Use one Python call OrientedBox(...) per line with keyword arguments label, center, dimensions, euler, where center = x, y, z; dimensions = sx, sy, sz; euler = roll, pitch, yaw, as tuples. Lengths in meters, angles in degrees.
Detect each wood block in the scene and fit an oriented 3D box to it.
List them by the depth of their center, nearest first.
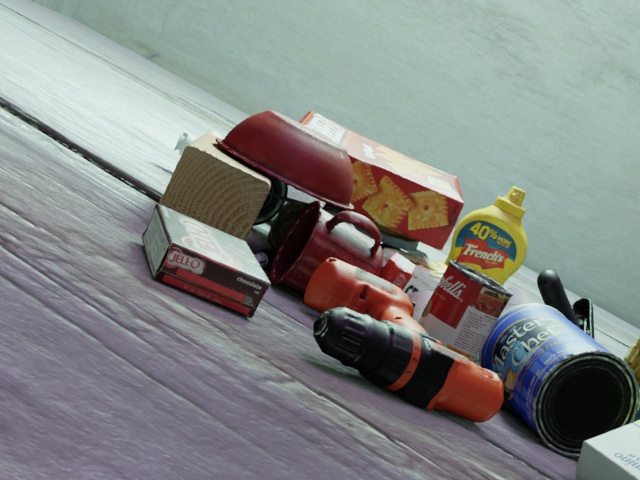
OrientedBox(label="wood block", center=(-0.105, -0.049, 1.105), dimensions=(0.091, 0.090, 0.206), euler=(26, 8, -5))

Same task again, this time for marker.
OrientedBox(label="marker", center=(-0.065, 0.022, 1.040), dimensions=(0.020, 0.020, 0.121), euler=(28, 8, 6))

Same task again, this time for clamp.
OrientedBox(label="clamp", center=(0.274, 0.115, 1.146), dimensions=(0.120, 0.039, 0.171), euler=(33, 41, -40))

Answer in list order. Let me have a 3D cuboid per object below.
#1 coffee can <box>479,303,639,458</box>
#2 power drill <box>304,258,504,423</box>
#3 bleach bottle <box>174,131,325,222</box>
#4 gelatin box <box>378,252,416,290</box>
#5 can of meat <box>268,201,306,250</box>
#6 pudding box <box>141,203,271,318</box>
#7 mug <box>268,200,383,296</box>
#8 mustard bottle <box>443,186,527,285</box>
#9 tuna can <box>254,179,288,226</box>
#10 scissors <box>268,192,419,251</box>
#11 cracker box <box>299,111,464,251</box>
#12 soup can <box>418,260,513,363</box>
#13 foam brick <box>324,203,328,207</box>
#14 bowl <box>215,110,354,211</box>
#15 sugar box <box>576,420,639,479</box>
OrientedBox(label="coffee can", center=(0.223, 0.129, 1.011), dimensions=(0.102, 0.103, 0.140), euler=(25, 8, -17))
OrientedBox(label="power drill", center=(0.050, 0.079, 0.921), dimensions=(0.184, 0.057, 0.188), euler=(28, 9, -26))
OrientedBox(label="bleach bottle", center=(-0.072, -0.083, 1.425), dimensions=(0.250, 0.102, 0.068), euler=(26, -24, -6))
OrientedBox(label="gelatin box", center=(0.065, 0.052, 1.076), dimensions=(0.030, 0.073, 0.089), euler=(35, 7, 4))
OrientedBox(label="can of meat", center=(-0.008, 0.001, 1.193), dimensions=(0.102, 0.057, 0.084), euler=(28, -4, -5))
OrientedBox(label="pudding box", center=(-0.097, 0.016, 0.885), dimensions=(0.090, 0.039, 0.113), euler=(25, 8, -21))
OrientedBox(label="mug", center=(0.014, 0.014, 1.035), dimensions=(0.081, 0.117, 0.093), euler=(30, 41, -16))
OrientedBox(label="mustard bottle", center=(0.212, 0.019, 1.377), dimensions=(0.096, 0.192, 0.058), euler=(29, 8, 15))
OrientedBox(label="tuna can", center=(-0.082, -0.061, 1.286), dimensions=(0.086, 0.086, 0.034), euler=(22, 11, -36))
OrientedBox(label="scissors", center=(0.023, -0.034, 1.264), dimensions=(0.201, 0.016, 0.096), euler=(22, 18, -4))
OrientedBox(label="cracker box", center=(0.062, -0.076, 1.277), dimensions=(0.213, 0.072, 0.164), euler=(25, 14, 0))
OrientedBox(label="soup can", center=(0.131, 0.079, 1.019), dimensions=(0.068, 0.102, 0.068), euler=(27, 8, -4))
OrientedBox(label="foam brick", center=(0.019, -0.010, 1.338), dimensions=(0.053, 0.078, 0.051), euler=(31, 7, 7))
OrientedBox(label="bowl", center=(-0.025, -0.090, 1.105), dimensions=(0.162, 0.055, 0.162), euler=(27, 7, -4))
OrientedBox(label="sugar box", center=(0.307, 0.187, 0.895), dimensions=(0.175, 0.048, 0.093), euler=(-12, 31, -33))
